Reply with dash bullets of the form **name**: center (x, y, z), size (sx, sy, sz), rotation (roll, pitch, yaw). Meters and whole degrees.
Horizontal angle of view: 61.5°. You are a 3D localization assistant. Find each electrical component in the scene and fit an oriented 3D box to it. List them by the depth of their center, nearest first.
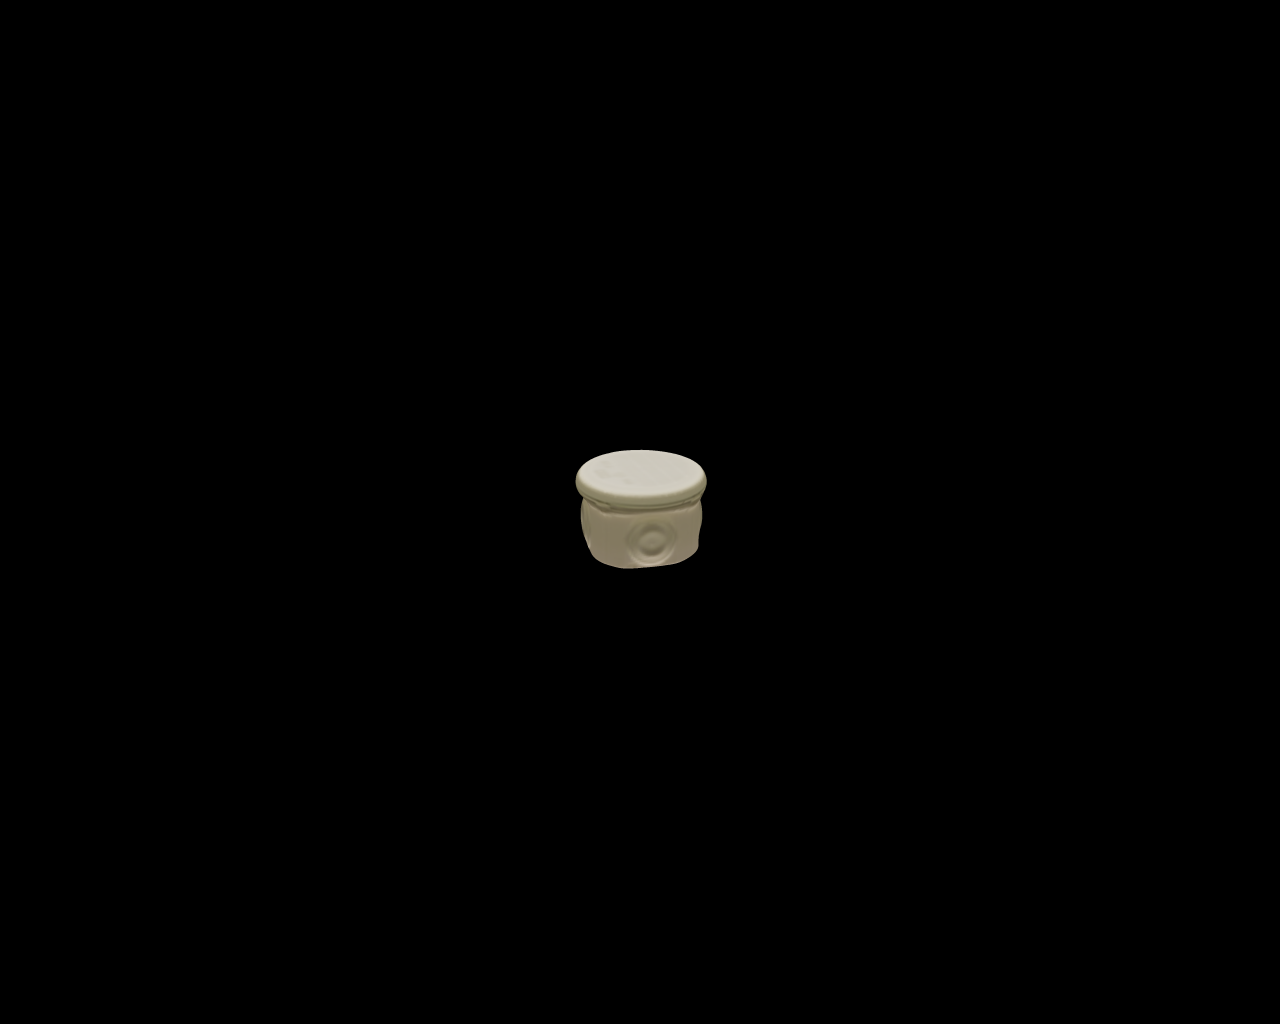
- **electrical component**: center (0.001, -0.003, 0.650), size (0.080, 0.050, 0.080), rotation (0, 23, 0)
